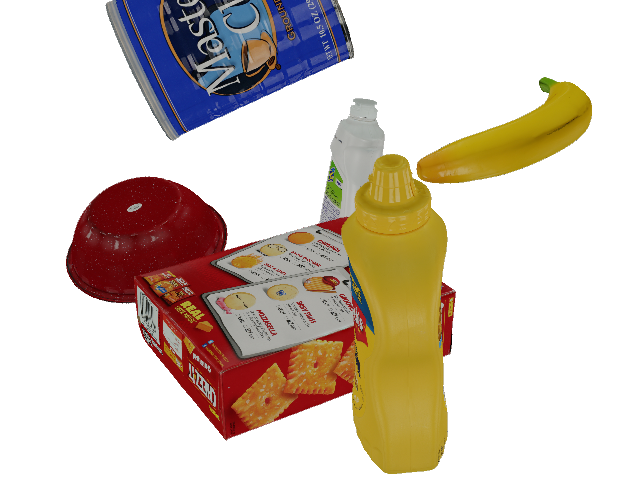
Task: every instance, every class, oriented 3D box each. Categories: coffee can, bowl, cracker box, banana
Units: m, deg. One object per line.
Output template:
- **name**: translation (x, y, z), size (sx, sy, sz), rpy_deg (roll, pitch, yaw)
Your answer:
- **coffee can**: translation (-0.061, -0.144, 0.733), size (0.140, 0.103, 0.103), rpy_deg (-25, 0, -1)
- **bowl**: translation (-0.174, -0.013, 1.035), size (0.162, 0.055, 0.162), rpy_deg (-6, 40, 5)
- **cracker box**: translation (-0.023, 0.064, 0.879), size (0.213, 0.072, 0.164), rpy_deg (-16, 32, -28)
- **banana**: translation (0.152, -0.080, 0.798), size (0.070, 0.037, 0.197), rpy_deg (2, 24, 42)

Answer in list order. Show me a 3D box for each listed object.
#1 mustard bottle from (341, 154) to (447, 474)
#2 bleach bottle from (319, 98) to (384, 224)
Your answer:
- **mustard bottle**: translation (0.044, 0.037, 0.613), size (0.058, 0.192, 0.096), rpy_deg (-4, 35, 0)
- **bleach bottle**: translation (0.039, -0.037, 1.242), size (0.068, 0.251, 0.103), rpy_deg (-1, 21, -23)
